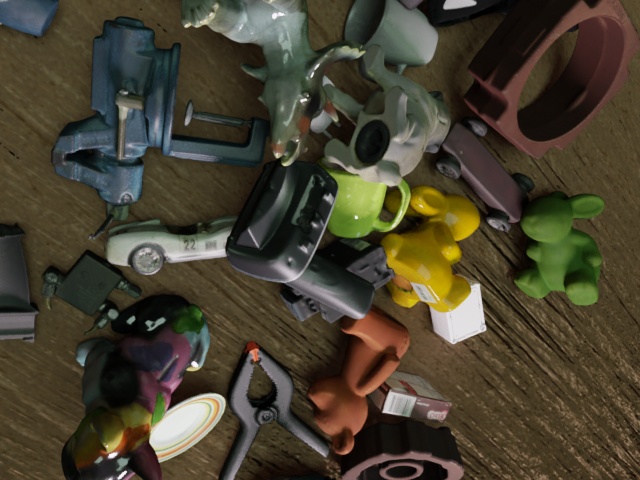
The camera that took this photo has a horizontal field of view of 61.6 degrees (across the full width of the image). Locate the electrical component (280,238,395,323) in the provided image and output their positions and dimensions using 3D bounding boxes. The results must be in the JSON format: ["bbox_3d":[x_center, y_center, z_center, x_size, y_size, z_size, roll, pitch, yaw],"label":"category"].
[{"bbox_3d":[0.015,0.050,0.701,0.134,0.115,0.058,-30,107,-11],"label":"electrical component"}]

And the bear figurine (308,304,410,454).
[{"bbox_3d":[0.032,0.179,0.742,0.132,0.120,0.196,33,95,-21],"label":"bear figurine"}]

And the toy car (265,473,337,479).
[{"bbox_3d":[-0.045,0.379,0.761,0.103,0.161,0.109,17,93,19],"label":"toy car"}]

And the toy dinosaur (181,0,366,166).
[{"bbox_3d":[-0.091,-0.280,0.563,0.131,0.192,0.405,-34,80,17],"label":"toy dinosaur"}]

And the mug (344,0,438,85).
[{"bbox_3d":[0.094,-0.249,0.678,0.107,0.081,0.109,10,90,-32],"label":"mug"}]

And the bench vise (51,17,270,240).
[{"bbox_3d":[-0.160,-0.115,0.593,0.241,0.129,0.223,6,102,-17],"label":"bench vise"}]

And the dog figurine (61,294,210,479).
[{"bbox_3d":[-0.195,0.166,0.594,0.191,0.219,0.108,-37,116,-8],"label":"dog figurine"}]

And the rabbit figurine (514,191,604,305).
[{"bbox_3d":[0.367,-0.006,0.811,0.159,0.121,0.170,-51,127,-18],"label":"rabbit figurine"}]

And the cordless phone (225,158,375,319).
[{"bbox_3d":[-0.001,-0.002,0.617,0.184,0.089,0.146,30,63,-15],"label":"cordless phone"}]

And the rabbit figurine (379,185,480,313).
[{"bbox_3d":[0.154,-0.006,0.759,0.173,0.122,0.162,-44,105,-21],"label":"rabbit figurine"}]

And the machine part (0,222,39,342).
[{"bbox_3d":[-0.358,0.050,0.601,0.084,0.039,0.138,6,102,-17],"label":"machine part"}]

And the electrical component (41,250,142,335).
[{"bbox_3d":[-0.273,0.060,0.631,0.078,0.045,0.102,-46,114,-4],"label":"electrical component"}]

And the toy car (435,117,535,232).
[{"bbox_3d":[0.240,-0.095,0.786,0.202,0.053,0.089,36,84,-29],"label":"toy car"}]

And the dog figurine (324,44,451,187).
[{"bbox_3d":[0.109,-0.124,0.654,0.190,0.121,0.172,12,67,-43],"label":"dog figurine"}]

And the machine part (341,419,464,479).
[{"bbox_3d":[0.119,0.329,0.801,0.179,0.056,0.179,-1,135,-1],"label":"machine part"}]

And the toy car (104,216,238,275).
[{"bbox_3d":[-0.152,0.001,0.647,0.202,0.074,0.056,-6,105,-20],"label":"toy car"}]

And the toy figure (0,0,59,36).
[{"bbox_3d":[-0.339,-0.262,0.523,0.154,0.058,0.064,28,53,-23],"label":"toy figure"}]

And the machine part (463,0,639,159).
[{"bbox_3d":[0.307,-0.225,0.719,0.201,0.087,0.201,21,115,-42],"label":"machine part"}]

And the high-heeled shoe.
[{"bbox_3d":[0.250,-0.296,0.707,0.248,0.086,0.145,23,81,-23],"label":"high-heeled shoe"}]

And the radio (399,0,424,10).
[{"bbox_3d":[0.056,-0.385,0.602,0.229,0.073,0.131,33,49,-26],"label":"radio"}]
